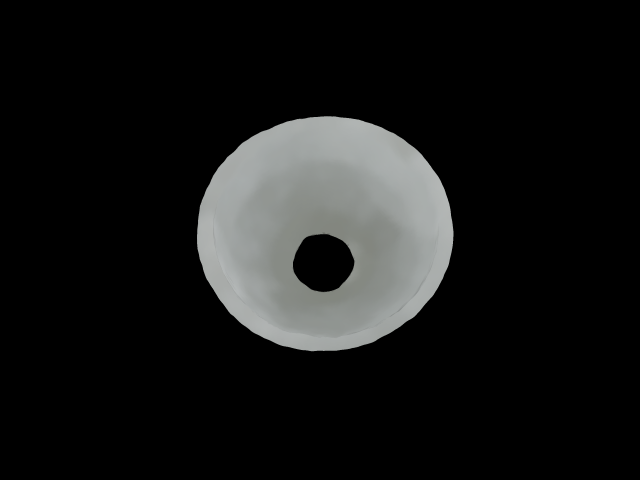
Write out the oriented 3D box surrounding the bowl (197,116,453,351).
[{"bbox_3d":[0.004,0.001,0.400,0.167,0.075,0.167,0,66,0],"label":"bowl"}]
